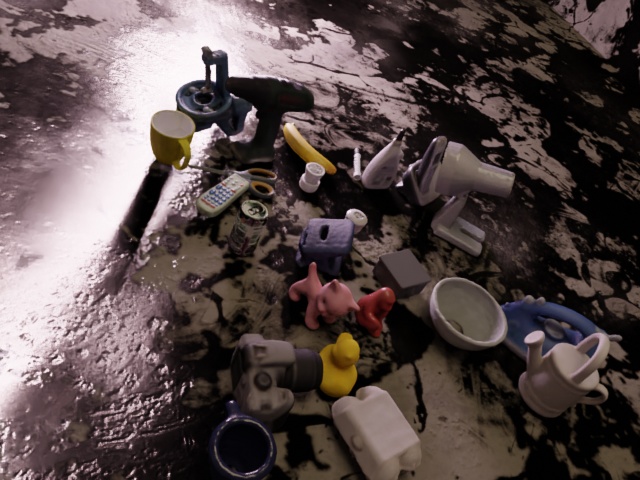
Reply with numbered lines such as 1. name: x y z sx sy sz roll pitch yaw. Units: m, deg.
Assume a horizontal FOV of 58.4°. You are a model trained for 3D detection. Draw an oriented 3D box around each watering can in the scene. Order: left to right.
1. watering can: 0.462 0.241 1.073 0.173 0.194 0.101 20 42 -8

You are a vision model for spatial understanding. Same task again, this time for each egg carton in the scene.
1. egg carton: 0.087 0.306 0.900 0.107 0.069 0.150 -14 56 -37

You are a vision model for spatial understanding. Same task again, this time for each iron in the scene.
1. iron: 0.473 0.182 1.178 0.258 0.141 0.119 30 41 2

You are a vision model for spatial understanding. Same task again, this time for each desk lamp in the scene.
1. desk lamp: 0.341 -0.103 1.339 0.203 0.213 0.118 30 41 2

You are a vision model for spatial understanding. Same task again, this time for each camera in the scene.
1. camera: -0.060 0.213 0.891 0.137 0.100 0.143 5 46 -24

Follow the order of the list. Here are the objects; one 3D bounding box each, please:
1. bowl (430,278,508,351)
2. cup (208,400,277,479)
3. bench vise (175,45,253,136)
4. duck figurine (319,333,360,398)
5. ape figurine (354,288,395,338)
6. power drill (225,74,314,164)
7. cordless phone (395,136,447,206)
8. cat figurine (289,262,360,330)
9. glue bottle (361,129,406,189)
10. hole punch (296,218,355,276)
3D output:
1. bowl: 0.285 0.161 1.149 0.168 0.074 0.167 15 43 -14
2. cup: -0.119 0.291 0.786 0.092 0.095 0.117 -1 49 -29
3. bench vise: -0.226 -0.335 1.263 0.121 0.219 0.208 40 43 14
4. duck figurine: 0.037 0.205 0.962 0.077 0.086 0.104 18 42 -11
5. ape figurine: 0.110 0.126 1.077 0.078 0.092 0.076 -23 61 -41
6. power drill: -0.126 -0.270 1.260 0.230 0.208 0.075 -15 56 -38
7. cordless phone: 0.280 -0.182 1.408 0.094 0.185 0.148 40 43 14
8. cat figurine: 0.011 0.098 1.031 0.067 0.117 0.127 -13 55 -37
9. glue bottle: 0.164 -0.195 1.366 0.078 0.173 0.037 -1 48 -28
10. hole punch: 0.011 0.004 1.146 0.101 0.091 0.108 21 42 -8
